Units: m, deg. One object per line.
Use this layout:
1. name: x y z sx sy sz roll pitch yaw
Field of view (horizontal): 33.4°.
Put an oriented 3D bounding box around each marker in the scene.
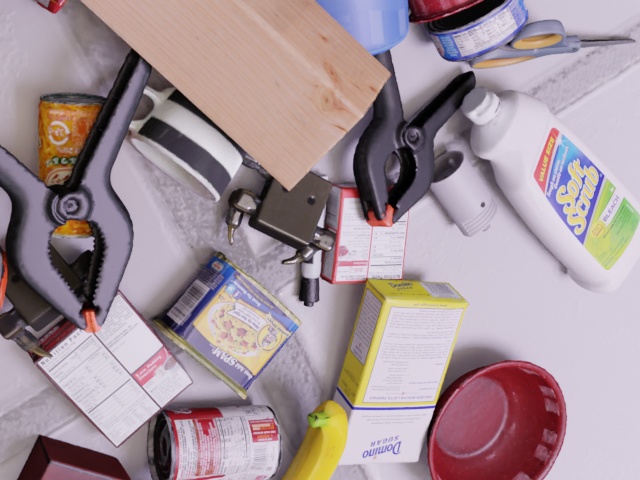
1. marker: -0.006 0.001 0.947 0.020 0.020 0.121 -3 106 -25

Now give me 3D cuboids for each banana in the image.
1. banana: -0.014 0.204 0.965 0.069 0.037 0.198 -16 140 -36

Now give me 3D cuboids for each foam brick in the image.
1. foam brick: -0.206 0.205 0.892 0.078 0.053 0.051 24 93 -28

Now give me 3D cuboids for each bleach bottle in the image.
1. bleach bottle: 0.214 -0.053 1.001 0.250 0.068 0.102 37 84 -33

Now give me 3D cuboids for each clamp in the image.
1. clamp: 0.065 -0.099 0.929 0.120 0.039 0.171 28 74 -22
2. clamp: -0.179 -0.036 0.779 0.164 0.036 0.210 -22 113 -22

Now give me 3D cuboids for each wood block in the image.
1. wood block: -0.059 -0.149 0.776 0.206 0.090 0.091 42 123 -7

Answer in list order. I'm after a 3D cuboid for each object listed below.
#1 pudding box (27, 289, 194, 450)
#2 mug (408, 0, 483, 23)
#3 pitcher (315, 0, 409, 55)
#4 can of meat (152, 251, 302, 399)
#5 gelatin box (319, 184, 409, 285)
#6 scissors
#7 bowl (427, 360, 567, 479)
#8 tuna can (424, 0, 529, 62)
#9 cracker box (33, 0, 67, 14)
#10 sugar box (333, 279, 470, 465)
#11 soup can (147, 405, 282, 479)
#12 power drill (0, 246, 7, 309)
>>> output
1. pudding box: -0.172 0.104 0.887 0.090 0.039 0.113 -40 115 -9
2. mug: 0.107 -0.244 0.899 0.117 0.093 0.081 -46 118 -43
3. pitcher: -0.008 -0.264 0.817 0.144 0.149 0.243 -29 121 -40
4. can of meat: -0.077 0.072 0.913 0.084 0.058 0.102 -50 120 -7
5. gelatin box: 0.041 -0.005 0.962 0.073 0.030 0.089 -1 104 -27
6. scissors: 0.231 -0.184 0.973 0.201 0.096 0.016 -12 84 -19
7. bowl: 0.165 0.187 1.063 0.161 0.055 0.162 -7 108 -24
8. tuna can: 0.135 -0.191 0.921 0.086 0.086 0.033 -38 118 -11
9. cracker box: -0.156 -0.237 0.694 0.072 0.214 0.164 32 90 -17
10. sugar box: 0.068 0.124 0.990 0.093 0.048 0.176 4 115 -27
11. soup can: -0.092 0.179 0.930 0.102 0.069 0.068 1 104 -26
12. power drill: -0.332 0.022 0.747 0.185 0.057 0.187 -31 138 30
